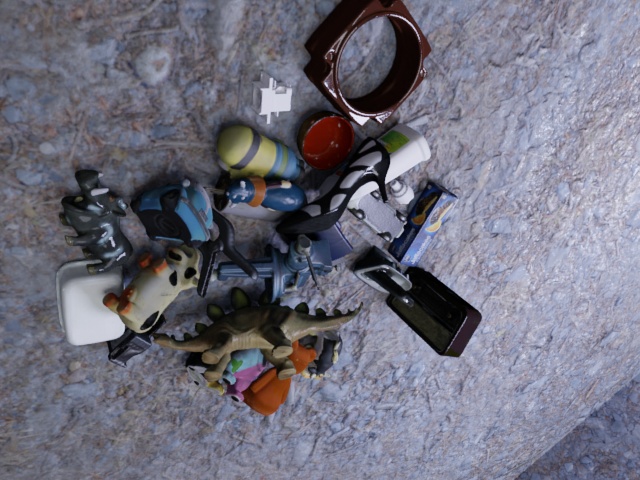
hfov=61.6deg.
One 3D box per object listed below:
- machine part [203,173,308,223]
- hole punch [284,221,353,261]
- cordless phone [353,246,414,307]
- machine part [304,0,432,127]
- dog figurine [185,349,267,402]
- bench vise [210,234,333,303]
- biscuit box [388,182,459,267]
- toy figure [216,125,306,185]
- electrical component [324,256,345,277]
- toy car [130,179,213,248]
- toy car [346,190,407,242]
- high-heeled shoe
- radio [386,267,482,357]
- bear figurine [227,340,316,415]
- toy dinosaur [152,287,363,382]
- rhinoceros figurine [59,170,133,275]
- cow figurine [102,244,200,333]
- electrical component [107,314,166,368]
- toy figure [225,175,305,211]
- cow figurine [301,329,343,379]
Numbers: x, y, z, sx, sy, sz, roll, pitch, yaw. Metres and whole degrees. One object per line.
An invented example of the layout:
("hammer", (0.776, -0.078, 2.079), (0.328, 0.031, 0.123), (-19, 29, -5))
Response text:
("machine part", (-0.112, -0.076, 1.032), (0.243, 0.079, 0.079), (11, 115, -36))
("hole punch", (-0.002, -0.003, 1.144), (0.116, 0.092, 0.142), (-37, 136, 2))
("cordless phone", (0.177, 0.108, 1.261), (0.088, 0.184, 0.146), (-51, 132, 3))
("machine part", (0.089, -0.325, 0.974), (0.201, 0.087, 0.200), (-46, 133, 7))
("dog figurine", (-0.172, 0.244, 1.212), (0.219, 0.192, 0.108), (-51, 140, -39))
("bench vise", (-0.103, 0.057, 1.074), (0.241, 0.129, 0.223), (-2, 167, -14))
("biscuit box", (0.243, -0.034, 1.283), (0.059, 0.063, 0.202), (15, 112, -36))
("toy figure", (-0.106, -0.153, 0.981), (0.180, 0.082, 0.089), (13, 118, -35))
("electrical component", (0.025, 0.040, 1.232), (0.063, 0.021, 0.093), (-19, 130, -18))
("toy car", (-0.247, -0.055, 0.943), (0.103, 0.162, 0.109), (-54, 133, -39))
("toy car", (0.126, -0.061, 1.201), (0.073, 0.056, 0.201), (-53, 133, 3))
("high-heeled shoe", (0.020, -0.105, 1.026), (0.249, 0.145, 0.086), (-17, 160, 2))
("radio", (0.282, 0.174, 1.340), (0.073, 0.230, 0.131), (19, 107, -42))
("bear figurine", (-0.112, 0.316, 1.302), (0.120, 0.132, 0.196), (35, 82, -43))
("toy dinosaur", (-0.108, 0.185, 1.129), (0.471, 0.199, 0.105), (2, 129, -20))
("rhinoceros figurine", (-0.377, -0.028, 0.912), (0.112, 0.073, 0.190), (-20, 130, -16))
("cow figurine", (-0.292, 0.086, 1.001), (0.195, 0.086, 0.127), (-56, 143, -30))
("electrical component", (-0.366, 0.188, 1.068), (0.119, 0.075, 0.047), (-40, 133, 5))
("toy figure", (-0.101, -0.082, 0.954), (0.154, 0.058, 0.064), (7, 104, -36))
("cow figurine", (0.006, 0.297, 1.351), (0.068, 0.098, 0.167), (-3, 123, -37))
